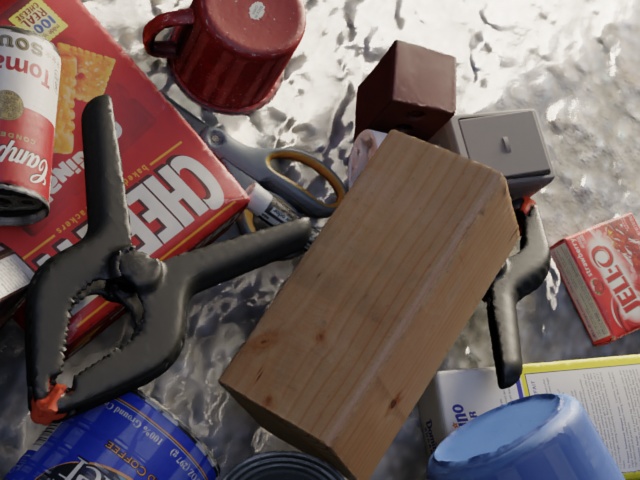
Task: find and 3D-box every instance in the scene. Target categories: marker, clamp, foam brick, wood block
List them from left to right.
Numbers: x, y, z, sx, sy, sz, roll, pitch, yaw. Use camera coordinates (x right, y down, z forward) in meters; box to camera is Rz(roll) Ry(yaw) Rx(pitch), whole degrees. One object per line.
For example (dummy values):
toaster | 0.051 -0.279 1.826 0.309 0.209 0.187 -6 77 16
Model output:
clamp | -0.118 0.013 0.636 0.164 0.036 0.209 36 55 0
marker | -0.005 0.001 0.763 0.121 0.020 0.020 36 62 -19
wood block | 0.039 0.043 0.703 0.090 0.090 0.206 26 72 29
foam brick | 0.064 -0.106 0.811 0.053 0.078 0.051 11 66 -16
clamp | 0.127 0.034 0.785 0.120 0.039 0.171 36 59 20

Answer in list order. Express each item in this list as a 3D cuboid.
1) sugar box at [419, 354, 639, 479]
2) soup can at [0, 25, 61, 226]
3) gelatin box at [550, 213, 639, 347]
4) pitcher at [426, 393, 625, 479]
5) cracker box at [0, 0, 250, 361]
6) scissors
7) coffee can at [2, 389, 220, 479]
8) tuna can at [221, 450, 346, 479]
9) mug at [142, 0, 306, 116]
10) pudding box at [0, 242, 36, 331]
sugar box | 0.163 0.137 0.778 0.176 0.048 0.093 -2 72 -17
soup can | -0.190 -0.066 0.629 0.068 0.069 0.102 6 71 -18
gelatin box | 0.234 0.031 0.849 0.073 0.030 0.089 -19 79 -25
pitcher | 0.172 0.221 0.684 0.145 0.149 0.243 -27 93 -3
cracker box | -0.177 -0.052 0.707 0.164 0.072 0.214 -41 89 -26
scissors | -0.077 -0.052 0.775 0.201 0.016 0.096 22 66 -11
coffee can | -0.140 0.164 0.626 0.103 0.103 0.140 40 63 -3
tuna can | -0.022 0.171 0.647 0.086 0.034 0.086 3 36 -2
mug | -0.070 -0.150 0.775 0.117 0.082 0.093 0 71 -20
pudding box | -0.222 0.059 0.613 0.039 0.114 0.090 41 18 1
